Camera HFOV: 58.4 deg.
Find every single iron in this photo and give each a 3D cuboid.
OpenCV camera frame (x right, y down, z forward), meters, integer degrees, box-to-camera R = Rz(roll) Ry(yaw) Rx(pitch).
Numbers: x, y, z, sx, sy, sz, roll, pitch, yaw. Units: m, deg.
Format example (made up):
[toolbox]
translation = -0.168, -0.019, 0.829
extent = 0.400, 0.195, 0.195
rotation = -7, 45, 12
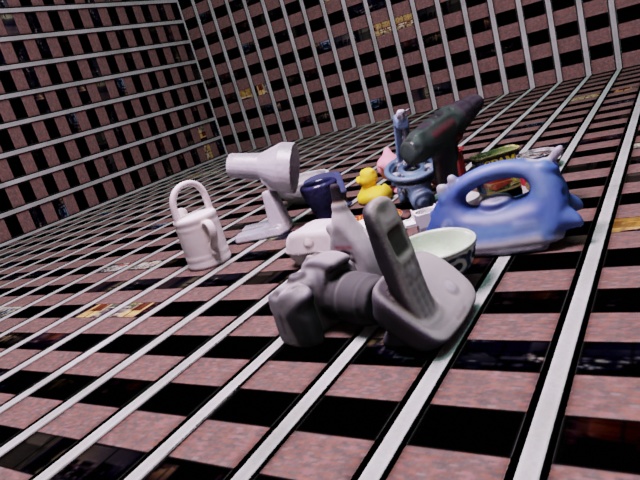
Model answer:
[iron]
translation = 0.270, -0.058, 0.901
extent = 0.257, 0.141, 0.119
rotation = -8, 17, 26

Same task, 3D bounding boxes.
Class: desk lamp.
[desk lamp]
translation = -0.129, -0.118, 1.374
extent = 0.203, 0.214, 0.118
rotation = -12, 16, 14

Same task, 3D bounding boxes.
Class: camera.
[camera]
translation = 0.022, 0.073, 0.769
extent = 0.143, 0.101, 0.136
rotation = -27, 19, -35

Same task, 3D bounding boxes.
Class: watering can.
[watering can]
translation = -0.280, -0.037, 1.281
extent = 0.172, 0.194, 0.101
rotation = -5, 19, 35

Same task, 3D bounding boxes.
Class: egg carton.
[egg carton]
translation = 0.010, 0.004, 1.081
extent = 0.149, 0.069, 0.107
rotation = -3, 20, 38

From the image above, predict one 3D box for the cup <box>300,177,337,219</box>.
[cup]
translation = 0.001, -0.098, 1.395
extent = 0.092, 0.095, 0.117
rotation = -20, 16, -15

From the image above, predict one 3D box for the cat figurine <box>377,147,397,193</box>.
[cat figurine]
translation = 0.198, -0.183, 1.449
extent = 0.128, 0.118, 0.067
rotation = -21, 16, -18

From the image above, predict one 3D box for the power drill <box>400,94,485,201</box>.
[power drill]
translation = 0.267, -0.169, 1.162
extent = 0.230, 0.208, 0.075
rotation = -26, 18, -31

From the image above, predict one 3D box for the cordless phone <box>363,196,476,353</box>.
[cordless phone]
translation = 0.113, 0.025, 0.685
extent = 0.093, 0.185, 0.148
rotation = -6, 19, 33

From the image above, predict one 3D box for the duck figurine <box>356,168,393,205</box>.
[duck figurine]
translation = 0.129, -0.137, 1.419
extent = 0.078, 0.086, 0.104
rotation = -27, 19, -34

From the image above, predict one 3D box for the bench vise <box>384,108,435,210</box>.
[bench vise]
translation = 0.181, -0.179, 1.262
extent = 0.122, 0.220, 0.207
rotation = -20, 16, -15

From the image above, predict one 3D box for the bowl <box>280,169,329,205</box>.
[bowl]
translation = -0.045, -0.145, 1.642
extent = 0.167, 0.075, 0.167
rotation = -15, 16, 5

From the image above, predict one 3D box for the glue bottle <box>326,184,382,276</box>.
[glue bottle]
translation = 0.042, -0.004, 0.881
extent = 0.077, 0.173, 0.037
rotation = -4, 20, 37

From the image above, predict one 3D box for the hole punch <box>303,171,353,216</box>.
[hole punch]
translation = 0.018, -0.122, 1.469
extent = 0.108, 0.091, 0.101
rotation = -16, 16, -1
